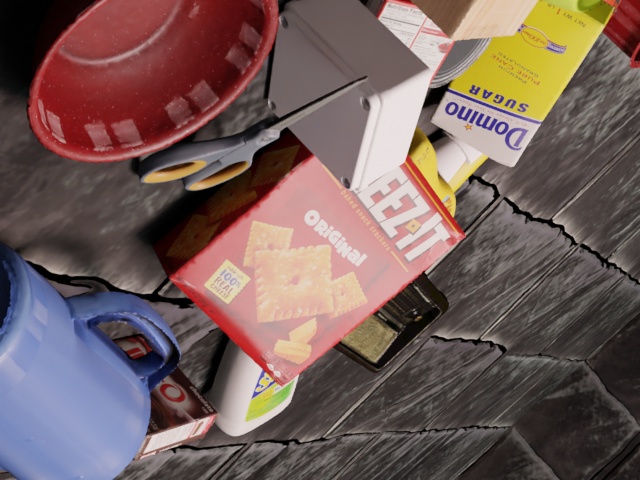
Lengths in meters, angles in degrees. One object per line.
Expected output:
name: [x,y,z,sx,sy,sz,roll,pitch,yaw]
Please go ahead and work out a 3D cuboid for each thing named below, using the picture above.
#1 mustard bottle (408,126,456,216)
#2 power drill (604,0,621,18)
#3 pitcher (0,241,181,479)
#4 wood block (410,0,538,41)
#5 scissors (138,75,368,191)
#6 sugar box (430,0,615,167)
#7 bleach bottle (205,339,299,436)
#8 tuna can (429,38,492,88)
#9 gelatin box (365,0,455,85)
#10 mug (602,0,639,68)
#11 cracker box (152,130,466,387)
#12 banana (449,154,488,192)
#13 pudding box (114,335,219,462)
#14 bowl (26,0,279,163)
mustard bottle: [0.083,-0.034,1.044,0.096,0.058,0.191,-35,147,2]
power drill: [0.295,-0.280,0.923,0.188,0.057,0.184,-44,171,17]
pitcher: [-0.208,0.088,0.773,0.243,0.145,0.149,73,36,-63]
wood block: [0.139,-0.248,0.732,0.090,0.091,0.206,-16,147,-47]
scissors: [-0.059,-0.073,0.751,0.096,0.016,0.202,-7,167,-34]
sugar box: [0.176,-0.154,0.956,0.048,0.093,0.176,-52,171,-47]
bleach bottle: [-0.058,0.108,1.130,0.102,0.068,0.251,-27,152,-30]
tuna can: [0.108,-0.172,0.900,0.086,0.034,0.086,-33,157,-17]
gelatin box: [0.062,-0.155,0.832,0.073,0.030,0.089,7,134,-25]
mug: [0.319,-0.238,1.041,0.117,0.081,0.093,-46,160,17]
cracker box: [-0.006,0.001,0.902,0.214,0.072,0.164,-39,124,1]
banana: [0.147,-0.079,1.138,0.198,0.037,0.069,-48,174,22]
pudding box: [-0.160,0.138,0.956,0.089,0.114,0.039,-10,139,-52]
bowl: [-0.106,-0.118,0.626,0.162,0.055,0.162,-29,157,-14]
